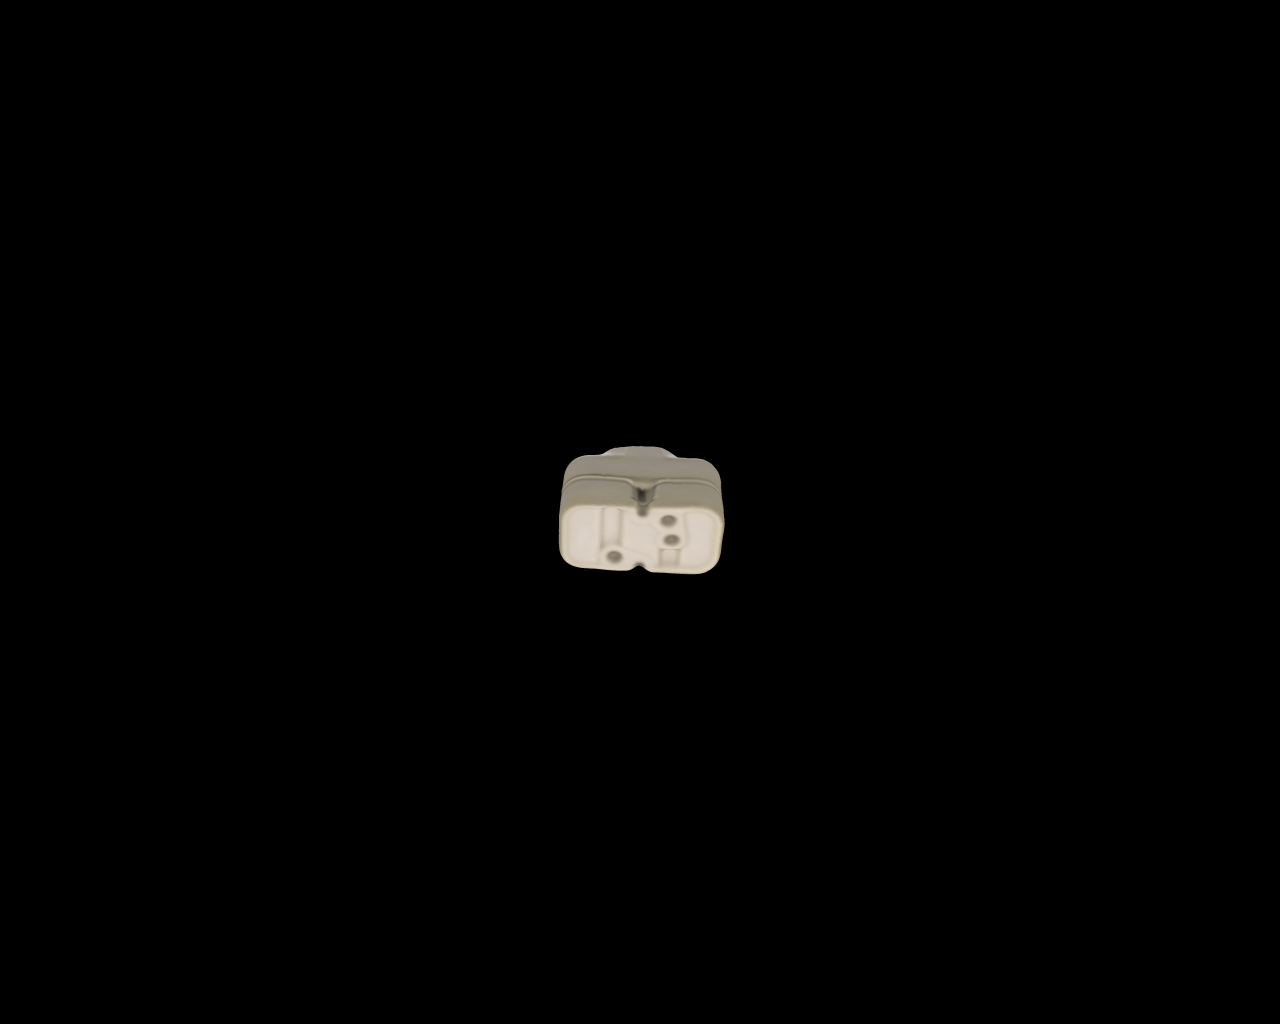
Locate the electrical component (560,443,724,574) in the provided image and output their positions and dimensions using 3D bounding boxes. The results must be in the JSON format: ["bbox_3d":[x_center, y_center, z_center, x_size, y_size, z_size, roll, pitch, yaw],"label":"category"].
[{"bbox_3d":[0.001,-0.003,0.650,0.095,0.053,0.059,2,40,-2],"label":"electrical component"}]
